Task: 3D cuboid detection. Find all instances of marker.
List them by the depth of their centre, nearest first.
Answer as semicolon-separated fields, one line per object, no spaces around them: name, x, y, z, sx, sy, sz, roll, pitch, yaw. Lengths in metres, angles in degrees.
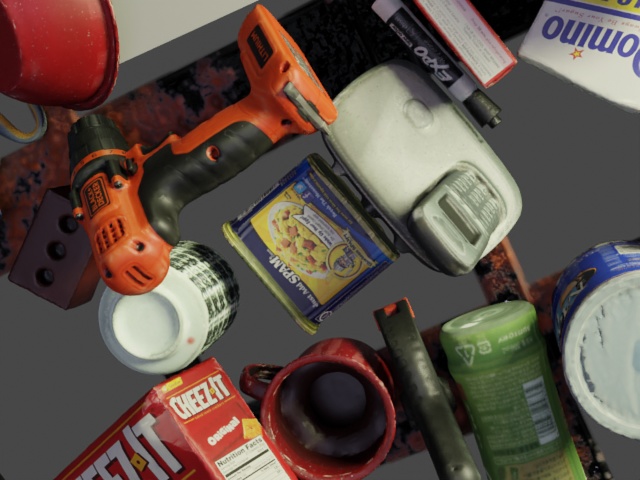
marker;0.083;-0.125;0.745;0.020;0.020;0.121;-43;89;12

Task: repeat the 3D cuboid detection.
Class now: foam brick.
foam brick;-0.186;0.005;0.791;0.053;0.051;0.078;27;101;5

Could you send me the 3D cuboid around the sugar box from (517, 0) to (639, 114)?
sugar box;0.211;-0.181;0.702;0.093;0.048;0.176;27;100;7

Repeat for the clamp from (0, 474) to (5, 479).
clamp;-0.221;0.242;0.820;0.210;0.036;0.164;5;85;13

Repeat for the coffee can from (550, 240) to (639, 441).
coffee can;0.204;0.059;0.688;0.103;0.140;0.103;1;98;9

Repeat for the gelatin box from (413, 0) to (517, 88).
gelatin box;0.094;-0.143;0.713;0.030;0.073;0.089;-39;91;13

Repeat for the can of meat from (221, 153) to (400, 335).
can of meat;-0.005;0.001;0.759;0.084;0.057;0.102;-40;91;10

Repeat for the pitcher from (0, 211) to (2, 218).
pitcher;-0.335;0.010;0.720;0.145;0.242;0.149;22;94;7

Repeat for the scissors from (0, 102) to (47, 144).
scissors;-0.302;-0.117;0.812;0.202;0.016;0.096;29;101;5

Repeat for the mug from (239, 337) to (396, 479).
mug;-0.001;0.113;0.760;0.117;0.081;0.093;15;100;7

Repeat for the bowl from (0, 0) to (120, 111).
bowl;-0.210;-0.154;0.727;0.162;0.055;0.162;28;135;31

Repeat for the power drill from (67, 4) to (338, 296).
power drill;-0.089;-0.071;0.720;0.188;0.184;0.057;-39;133;10

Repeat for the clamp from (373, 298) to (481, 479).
clamp;0.075;0.113;0.724;0.039;0.120;0.171;-22;68;-4

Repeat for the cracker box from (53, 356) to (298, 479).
cracker box;-0.079;0.215;0.734;0.164;0.071;0.214;-43;78;35
